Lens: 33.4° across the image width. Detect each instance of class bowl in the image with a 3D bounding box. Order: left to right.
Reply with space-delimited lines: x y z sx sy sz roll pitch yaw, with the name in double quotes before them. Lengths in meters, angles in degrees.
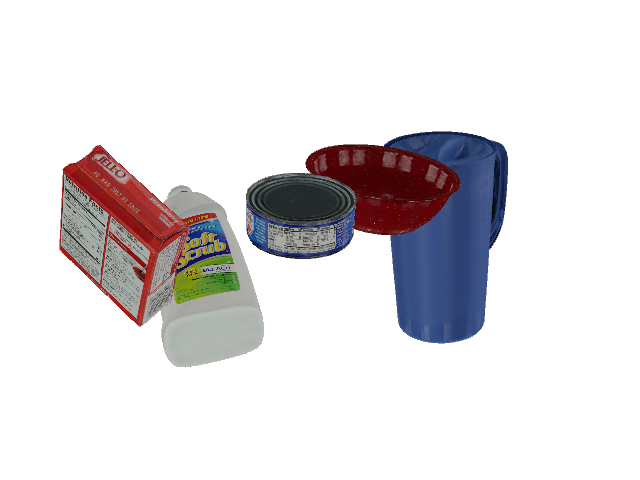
"bowl" 0.062 -0.048 1.110 0.162 0.055 0.162 6 23 -3

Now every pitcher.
"pitcher" 0.153 -0.006 1.296 0.149 0.243 0.145 0 23 8

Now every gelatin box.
"gelatin box" -0.115 -0.002 0.618 0.030 0.073 0.089 -40 -15 -33

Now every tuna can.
"tuna can" -0.015 -0.020 0.830 0.086 0.034 0.086 2 29 -1

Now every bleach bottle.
"bleach bottle" -0.133 0.022 1.116 0.102 0.068 0.251 -11 38 -12
